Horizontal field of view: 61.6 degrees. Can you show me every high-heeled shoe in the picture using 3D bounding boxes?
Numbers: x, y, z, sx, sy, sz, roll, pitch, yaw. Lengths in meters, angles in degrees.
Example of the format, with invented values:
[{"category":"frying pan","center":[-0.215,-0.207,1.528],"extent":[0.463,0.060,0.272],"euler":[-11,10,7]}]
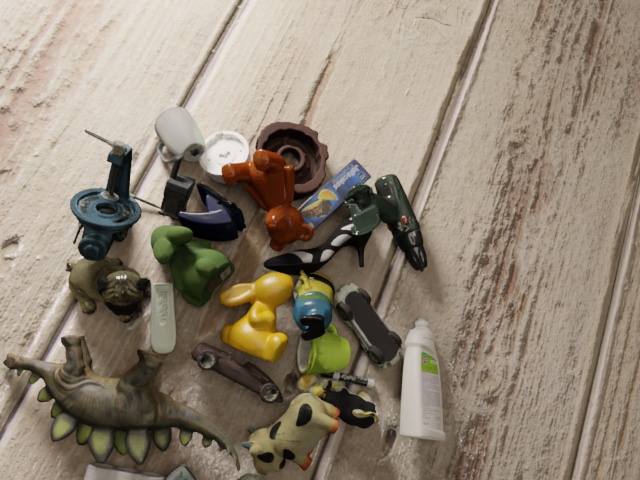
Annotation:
[{"category":"high-heeled shoe","center":[-0.002,-0.004,1.170],"extent":[0.249,0.086,0.145],"euler":[-1,68,-15]}]

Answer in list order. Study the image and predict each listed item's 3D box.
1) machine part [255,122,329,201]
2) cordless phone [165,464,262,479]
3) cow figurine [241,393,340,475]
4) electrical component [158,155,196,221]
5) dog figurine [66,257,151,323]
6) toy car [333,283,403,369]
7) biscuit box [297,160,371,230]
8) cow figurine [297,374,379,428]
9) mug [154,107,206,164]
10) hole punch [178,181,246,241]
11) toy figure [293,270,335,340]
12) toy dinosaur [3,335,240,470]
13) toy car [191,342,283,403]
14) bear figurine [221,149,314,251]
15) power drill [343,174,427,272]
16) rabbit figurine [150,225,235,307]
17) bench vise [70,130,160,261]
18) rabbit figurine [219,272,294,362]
[{"category":"machine part","center":[-0.068,-0.176,1.200],"extent":[0.179,0.056,0.179],"euler":[3,75,-13]},{"category":"cordless phone","center":[-0.187,0.473,1.002],"extent":[0.146,0.088,0.184],"euler":[-39,85,-19]},{"category":"cow figurine","center":[-0.063,0.373,1.027],"extent":[0.127,0.085,0.195],"euler":[37,104,0]},{"category":"electrical component","center":[-0.285,-0.108,1.088],"extent":[0.048,0.075,0.119],"euler":[21,106,-8]},{"category":"dog figurine","center":[-0.397,0.073,0.979],"extent":[0.172,0.190,0.121],"euler":[16,73,-10]},{"category":"toy car","center":[0.104,0.185,1.162],"extent":[0.073,0.056,0.201],"euler":[-35,89,-26]},{"category":"biscuit box","center":[0.023,-0.095,1.201],"extent":[0.059,0.063,0.203],"euler":[47,70,-2]},{"category":"cow figurine","center":[0.034,0.326,1.085],"extent":[0.167,0.098,0.068],"euler":[25,84,-8]},{"category":"mug","center":[-0.293,-0.204,1.117],"extent":[0.109,0.080,0.107],"euler":[-45,61,10]},{"category":"hole punch","center":[-0.219,-0.041,1.090],"extent":[0.116,0.142,0.092],"euler":[31,69,8]},{"category":"toy figure","center":[-0.010,0.132,1.090],"extent":[0.089,0.180,0.082],"euler":[20,112,-14]},{"category":"toy dinosaur","center":[-0.357,0.298,0.988],"extent":[0.472,0.105,0.198],"euler":[16,81,-2]},{"category":"toy car","center":[-0.158,0.259,1.053],"extent":[0.202,0.089,0.053],"euler":[29,75,-6]},{"category":"bear figurine","center":[-0.100,-0.074,1.089],"extent":[0.132,0.120,0.195],"euler":[-12,87,-62]},{"category":"power drill","center":[0.152,-0.042,1.175],"extent":[0.207,0.086,0.232],"euler":[3,67,-46]},{"category":"rabbit figurine","center":[-0.275,0.035,1.057],"extent":[0.170,0.159,0.121],"euler":[37,80,12]},{"category":"bench vise","center":[-0.378,-0.083,0.991],"extent":[0.129,0.240,0.224],"euler":[21,32,-3]},{"category":"rabbit figurine","center":[-0.118,0.142,1.081],"extent":[0.162,0.122,0.173],"euler":[23,87,12]}]
